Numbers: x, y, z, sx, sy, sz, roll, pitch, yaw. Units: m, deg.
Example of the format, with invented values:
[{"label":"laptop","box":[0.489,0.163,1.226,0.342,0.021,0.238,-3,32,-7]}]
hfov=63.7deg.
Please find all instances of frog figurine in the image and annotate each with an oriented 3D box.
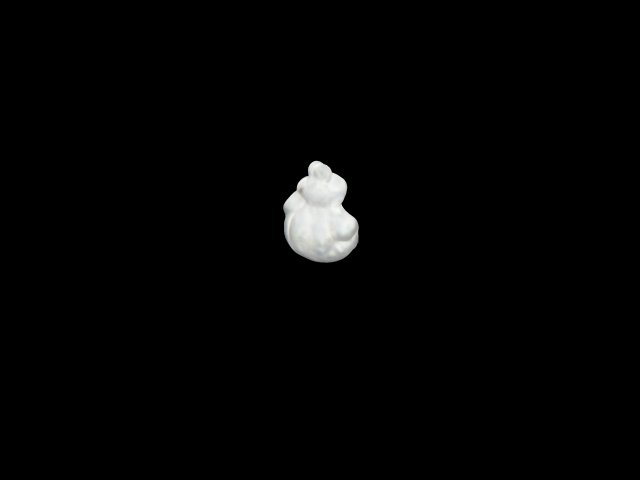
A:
[{"label":"frog figurine","box":[0.003,-0.043,0.850,0.139,0.155,0.124,37,60,26]}]
